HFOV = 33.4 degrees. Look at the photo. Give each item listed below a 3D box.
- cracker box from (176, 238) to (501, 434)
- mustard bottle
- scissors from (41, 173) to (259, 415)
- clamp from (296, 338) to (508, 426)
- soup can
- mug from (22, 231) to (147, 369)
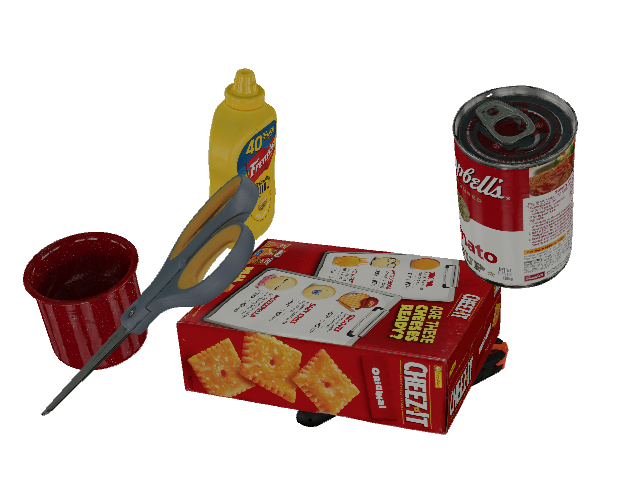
[{"bbox_3d":[0.020,0.070,0.842,0.214,0.072,0.164,7,26,22],"label":"cracker box"},{"bbox_3d":[-0.082,-0.092,1.128,0.058,0.192,0.096,21,39,23],"label":"mustard bottle"},{"bbox_3d":[-0.100,0.047,0.632,0.016,0.202,0.096,37,4,-25],"label":"scissors"},{"bbox_3d":[0.073,0.117,1.025,0.210,0.164,0.036,6,-43,5],"label":"clamp"},{"bbox_3d":[0.113,-0.030,0.621,0.068,0.068,0.102,0,-43,11],"label":"soup can"},{"bbox_3d":[-0.194,0.046,0.889,0.093,0.081,0.117,-21,40,-19],"label":"mug"}]
